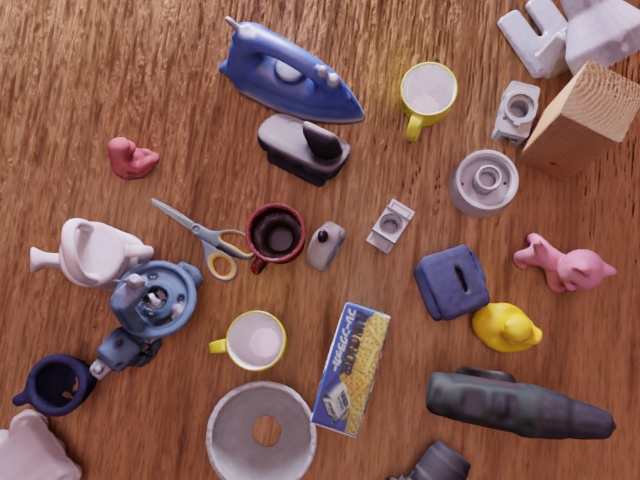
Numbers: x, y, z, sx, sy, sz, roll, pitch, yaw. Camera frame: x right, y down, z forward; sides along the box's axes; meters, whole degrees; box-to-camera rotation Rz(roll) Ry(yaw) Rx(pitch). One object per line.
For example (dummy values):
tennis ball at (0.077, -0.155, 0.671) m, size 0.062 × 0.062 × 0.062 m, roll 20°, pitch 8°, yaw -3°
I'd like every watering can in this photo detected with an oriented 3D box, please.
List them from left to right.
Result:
watering can at (-0.347, 0.027, 0.868) m, size 0.173 × 0.194 × 0.101 m, roll -27°, pitch 81°, yaw -2°

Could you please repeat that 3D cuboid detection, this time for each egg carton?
egg carton at (-0.443, 0.346, 0.886) m, size 0.107 × 0.069 × 0.150 m, roll -41°, pitch 82°, yaw -4°

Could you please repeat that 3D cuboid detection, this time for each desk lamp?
desk lamp at (0.389, -0.330, 0.884) m, size 0.118 × 0.213 × 0.203 m, roll -31°, pitch 81°, yaw -2°

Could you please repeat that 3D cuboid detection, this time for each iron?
iron at (-0.040, -0.277, 0.929) m, size 0.258 × 0.141 × 0.119 m, roll 26°, pitch 83°, yaw 6°

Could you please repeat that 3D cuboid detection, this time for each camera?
camera at (0.175, 0.380, 0.840) m, size 0.143 × 0.101 × 0.137 m, roll 36°, pitch 84°, yaw 7°

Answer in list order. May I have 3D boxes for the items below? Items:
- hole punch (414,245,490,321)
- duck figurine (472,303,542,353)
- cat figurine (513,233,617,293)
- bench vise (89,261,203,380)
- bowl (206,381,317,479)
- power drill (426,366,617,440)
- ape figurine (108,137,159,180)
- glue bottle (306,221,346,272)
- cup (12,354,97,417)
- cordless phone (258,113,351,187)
hole punch at (0.208, 0.064, 0.892) m, size 0.101 × 0.091 × 0.108 m, roll -21°, pitch 81°, yaw -1°
duck figurine at (0.290, 0.135, 0.881) m, size 0.104 × 0.086 × 0.077 m, roll 21°, pitch 83°, yaw 5°
cat figurine at (0.375, 0.036, 0.877) m, size 0.127 × 0.118 × 0.067 m, roll 33°, pitch 84°, yaw 7°
bench vise at (-0.260, 0.120, 0.837) m, size 0.121 × 0.220 × 0.207 m, roll 19°, pitch 82°, yaw 5°
bowl at (-0.085, 0.298, 0.876) m, size 0.167 × 0.075 × 0.167 m, roll 0°, pitch 81°, yaw 2°
power drill at (0.259, 0.227, 0.806) m, size 0.229 × 0.208 × 0.076 m, roll 8°, pitch 81°, yaw 4°
ape figurine at (-0.318, -0.141, 0.944) m, size 0.076 × 0.092 × 0.078 m, roll -35°, pitch 81°, yaw -3°
glue bottle at (0.008, 0.003, 0.868) m, size 0.037 × 0.173 × 0.078 m, roll 32°, pitch 84°, yaw 7°
cup at (-0.401, 0.227, 0.889) m, size 0.118 × 0.095 × 0.091 m, roll -23°, pitch 81°, yaw -1°
cordless phone at (-0.028, -0.162, 0.889) m, size 0.147 × 0.185 × 0.094 m, roll 23°, pitch 83°, yaw 6°
